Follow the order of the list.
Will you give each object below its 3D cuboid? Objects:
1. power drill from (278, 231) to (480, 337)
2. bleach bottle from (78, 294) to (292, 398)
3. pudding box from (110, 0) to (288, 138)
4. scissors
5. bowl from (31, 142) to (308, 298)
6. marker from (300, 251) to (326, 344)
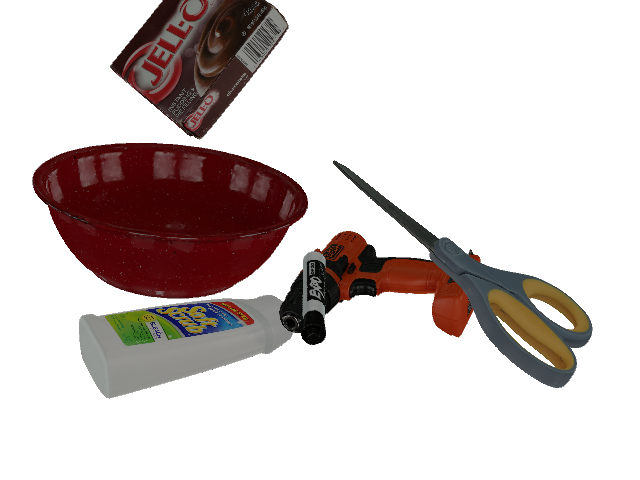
[{"bbox_3d":[0.066,0.052,1.130,0.188,0.057,0.184,9,31,20],"label":"power drill"},{"bbox_3d":[-0.134,0.103,1.196,0.250,0.068,0.103,-12,33,-26],"label":"bleach bottle"},{"bbox_3d":[-0.092,-0.146,0.807,0.090,0.113,0.039,39,-1,29],"label":"pudding box"},{"bbox_3d":[0.098,0.012,0.681,0.096,0.016,0.202,-9,50,-44],"label":"scissors"},{"bbox_3d":[-0.090,-0.009,0.639,0.162,0.055,0.162,7,21,-3],"label":"bowl"},{"bbox_3d":[-0.005,0.044,0.837,0.020,0.020,0.121,0,27,0],"label":"marker"}]
